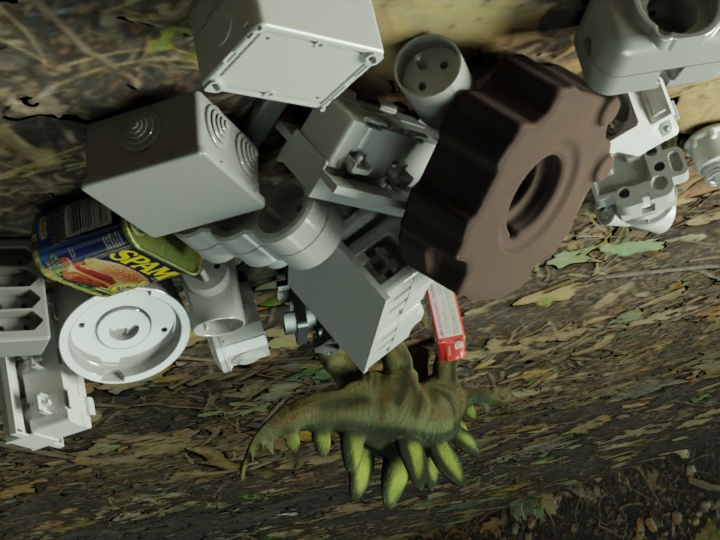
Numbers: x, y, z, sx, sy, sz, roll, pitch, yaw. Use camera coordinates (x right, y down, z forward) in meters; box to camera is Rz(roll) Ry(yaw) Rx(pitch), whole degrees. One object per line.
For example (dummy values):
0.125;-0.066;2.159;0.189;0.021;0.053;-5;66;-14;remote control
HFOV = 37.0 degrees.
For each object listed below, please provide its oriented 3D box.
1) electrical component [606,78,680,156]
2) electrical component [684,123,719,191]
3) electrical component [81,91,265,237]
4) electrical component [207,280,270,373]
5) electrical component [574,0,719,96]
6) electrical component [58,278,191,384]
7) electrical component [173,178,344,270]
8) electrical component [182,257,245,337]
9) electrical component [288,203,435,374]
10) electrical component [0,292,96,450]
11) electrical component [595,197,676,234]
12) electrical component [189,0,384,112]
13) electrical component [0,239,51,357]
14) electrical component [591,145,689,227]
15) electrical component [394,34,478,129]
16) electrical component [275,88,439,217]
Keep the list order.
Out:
0.199;-0.113;0.797;0.064;0.042;0.081;2;156;-44;electrical component
0.300;-0.088;0.892;0.048;0.062;0.048;-11;160;-4;electrical component
-0.120;-0.068;0.699;0.100;0.048;0.100;-14;156;17;electrical component
-0.117;0.051;0.993;0.051;0.080;0.080;-16;160;-6;electrical component
0.189;-0.151;0.669;0.095;0.053;0.059;-10;160;-7;electrical component
-0.202;0.036;0.906;0.108;0.060;0.108;-12;133;-13;electrical component
-0.066;-0.025;0.773;0.138;0.052;0.074;4;153;41;electrical component
-0.122;0.005;0.869;0.043;0.077;0.079;-11;160;-2;electrical component
0.000;0.000;0.862;0.060;0.105;0.186;-37;166;-17;electrical component
-0.275;0.086;0.929;0.063;0.121;0.078;-19;159;8;electrical component
0.248;-0.056;0.978;0.065;0.044;0.044;2;156;-22;electrical component
-0.035;-0.130;0.579;0.096;0.061;0.062;4;155;-38;electrical component
-0.274;0.028;0.831;0.047;0.083;0.076;-1;157;-28;electrical component
0.237;-0.070;0.910;0.078;0.058;0.057;-17;156;13;electrical component
0.054;-0.115;0.699;0.043;0.043;0.081;-17;159;13;electrical component
0.013;-0.078;0.736;0.121;0.078;0.063;9;121;-45;electrical component
